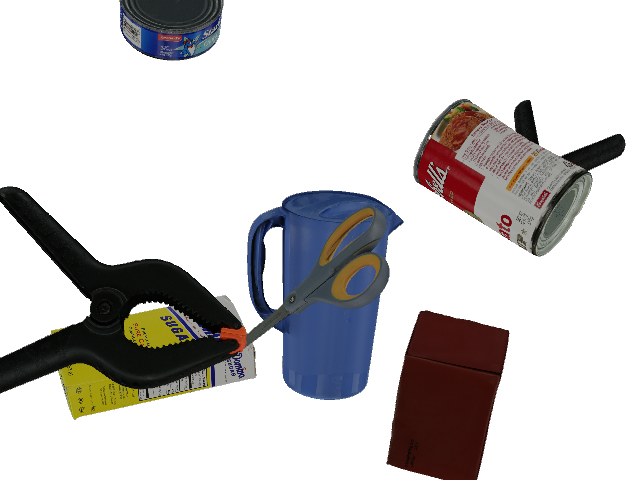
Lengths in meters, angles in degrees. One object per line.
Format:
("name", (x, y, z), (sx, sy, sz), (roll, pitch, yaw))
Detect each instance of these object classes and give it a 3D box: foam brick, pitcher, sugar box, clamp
("foam brick", (0.071, 0.087, 0.595), (0.053, 0.078, 0.051), (13, 29, 10))
("pitcher", (0.002, 0.067, 1.305), (0.149, 0.243, 0.144), (14, 20, 27))
("sugar box", (-0.158, 0.107, 1.008), (0.176, 0.048, 0.093), (-14, 36, -16))
("clamp", (-0.156, 0.043, 0.764), (0.210, 0.164, 0.036), (4, -19, -2))
("clamp", (0.219, -0.078, 1.088), (0.120, 0.039, 0.171), (29, 55, 30))

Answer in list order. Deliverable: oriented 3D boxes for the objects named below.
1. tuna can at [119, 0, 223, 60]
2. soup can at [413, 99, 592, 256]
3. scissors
("tuna can", (-0.125, -0.189, 0.891), (0.086, 0.086, 0.034), (0, -39, -11))
("soup can", (0.124, -0.043, 0.727), (0.102, 0.068, 0.068), (35, 16, 24))
("scissors", (-0.009, 0.058, 0.893), (0.016, 0.202, 0.096), (29, 19, -35))
